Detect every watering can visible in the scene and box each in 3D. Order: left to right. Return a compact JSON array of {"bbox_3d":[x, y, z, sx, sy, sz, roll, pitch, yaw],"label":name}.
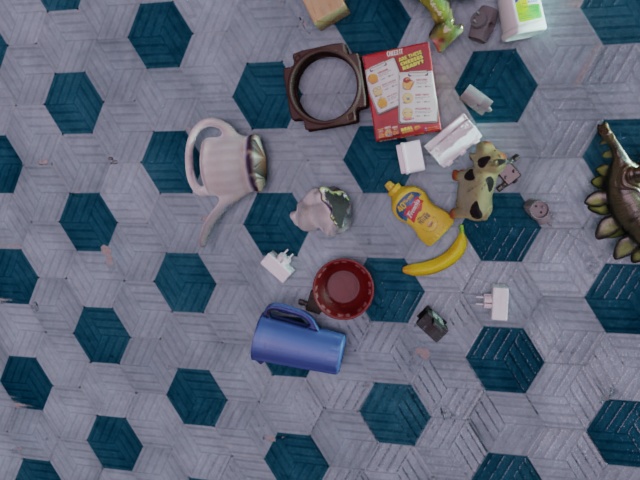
[{"bbox_3d":[-0.249,-0.156,1.380,0.224,0.104,0.346,-3,96,11],"label":"watering can"}]

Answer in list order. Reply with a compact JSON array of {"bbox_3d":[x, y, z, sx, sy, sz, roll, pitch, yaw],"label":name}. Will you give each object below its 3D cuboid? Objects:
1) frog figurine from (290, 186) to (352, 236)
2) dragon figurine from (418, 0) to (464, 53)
[{"bbox_3d":[0.004,-0.068,1.357,0.137,0.125,0.157,52,140,-8],"label":"frog figurine"},{"bbox_3d":[0.288,-0.656,1.223,0.243,0.122,0.410,7,90,-3],"label":"dragon figurine"}]
